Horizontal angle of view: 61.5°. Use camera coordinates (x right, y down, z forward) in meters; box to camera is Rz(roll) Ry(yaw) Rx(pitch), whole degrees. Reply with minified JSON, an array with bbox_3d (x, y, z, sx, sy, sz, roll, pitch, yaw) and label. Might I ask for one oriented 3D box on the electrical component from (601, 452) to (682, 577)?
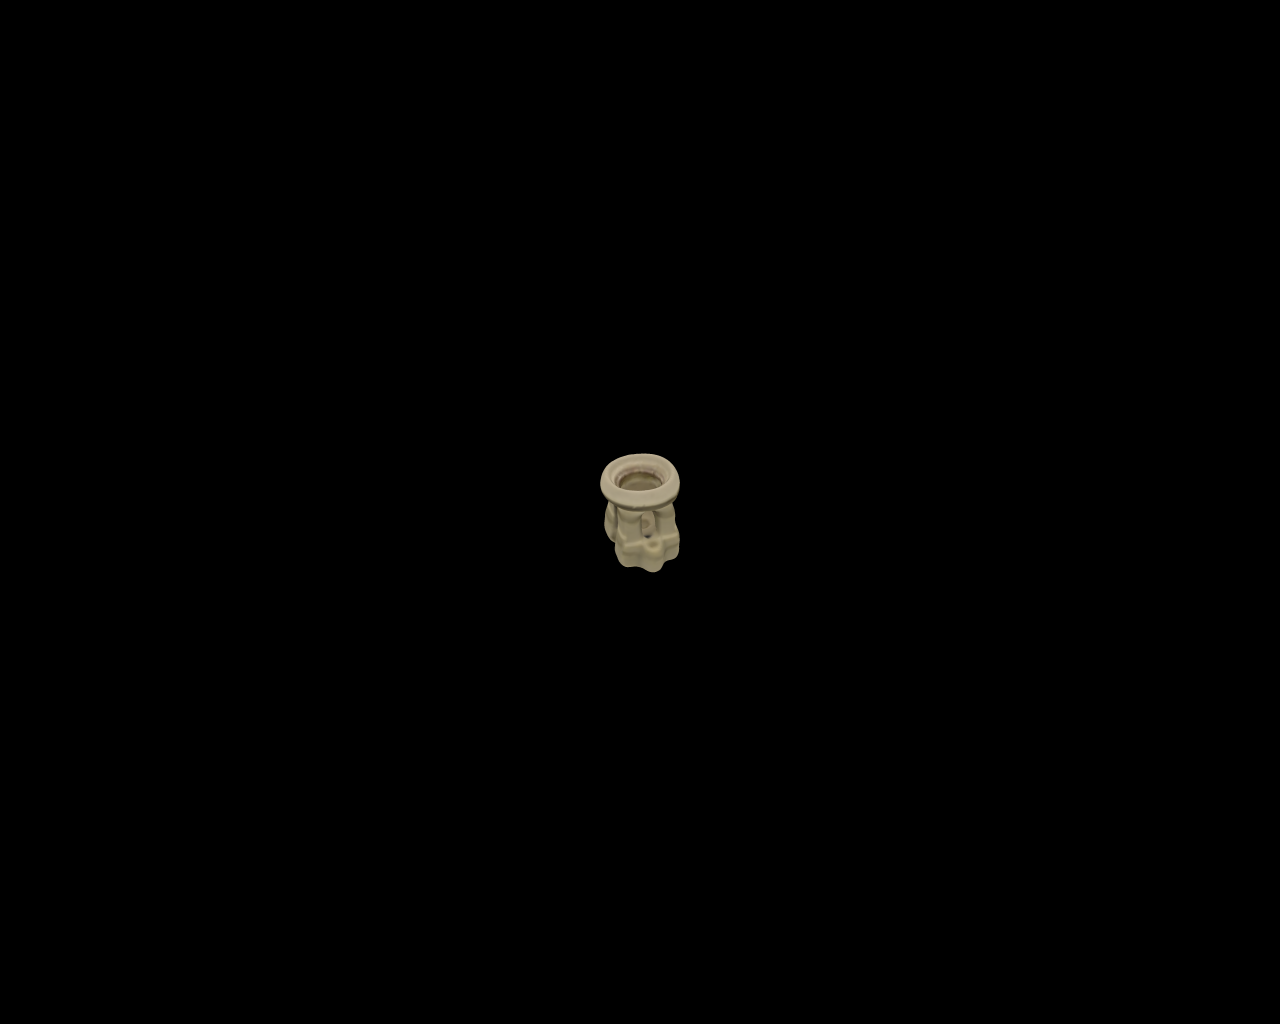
[{"bbox_3d":[0.001,-0.003,0.650,0.048,0.055,0.066,-11,39,-14],"label":"electrical component"}]
